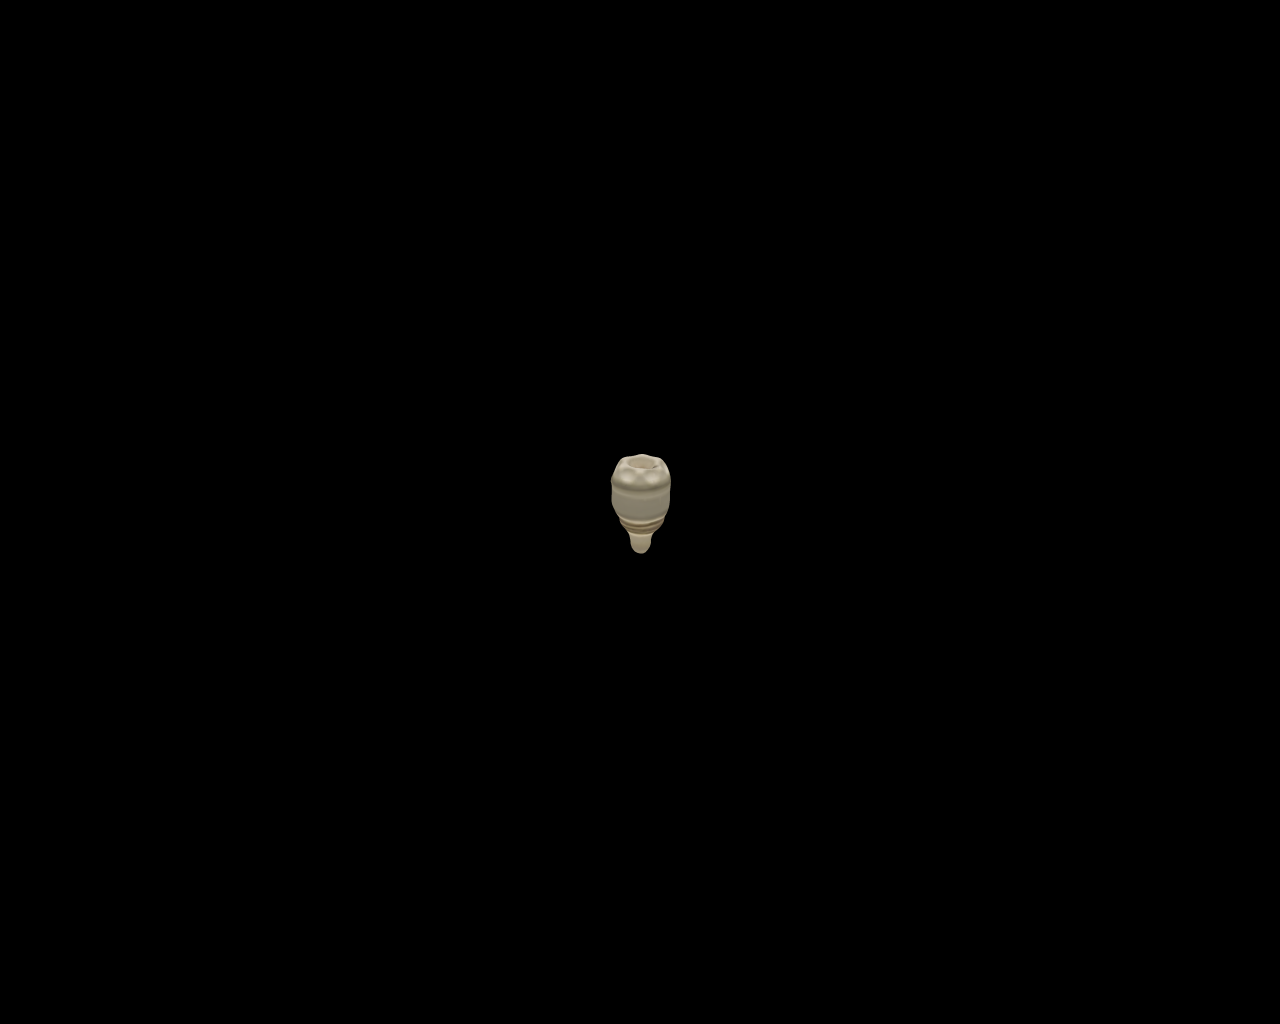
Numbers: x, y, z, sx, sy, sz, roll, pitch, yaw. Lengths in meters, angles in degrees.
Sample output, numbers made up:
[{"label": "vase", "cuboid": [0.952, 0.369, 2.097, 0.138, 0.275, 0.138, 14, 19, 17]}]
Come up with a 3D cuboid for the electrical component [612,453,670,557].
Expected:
[{"label": "electrical component", "cuboid": [0.001, -0.003, 0.650, 0.035, 0.061, 0.035, 0, 25, 0]}]
